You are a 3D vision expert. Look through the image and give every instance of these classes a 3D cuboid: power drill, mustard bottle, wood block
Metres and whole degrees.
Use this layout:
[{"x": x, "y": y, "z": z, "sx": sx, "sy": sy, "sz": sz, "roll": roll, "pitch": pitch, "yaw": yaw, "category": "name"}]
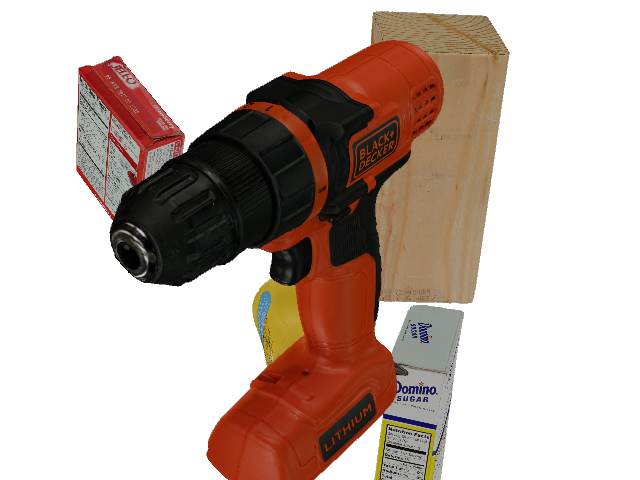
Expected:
[{"x": -0.013, "y": 0.022, "z": 0.463, "sx": 0.057, "sy": 0.188, "sz": 0.184, "roll": 26, "pitch": 41, "yaw": 29, "category": "power drill"}, {"x": -0.032, "y": 0.091, "z": 1.050, "sx": 0.058, "sy": 0.096, "sz": 0.192, "roll": -4, "pitch": 28, "yaw": -10, "category": "mustard bottle"}, {"x": 0.081, "y": -0.062, "z": 0.824, "sx": 0.090, "sy": 0.206, "sz": 0.091, "roll": 1, "pitch": 29, "yaw": -4, "category": "wood block"}]

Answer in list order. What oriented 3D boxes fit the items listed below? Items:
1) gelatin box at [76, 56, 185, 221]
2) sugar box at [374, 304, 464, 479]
[{"x": -0.114, "y": -0.052, "z": 0.633, "sx": 0.030, "sy": 0.073, "sz": 0.089, "roll": -24, "pitch": -31, "yaw": -31, "category": "gelatin box"}, {"x": 0.065, "y": 0.143, "z": 0.758, "sx": 0.048, "sy": 0.176, "sz": 0.093, "roll": 8, "pitch": 24, "yaw": 12, "category": "sugar box"}]
